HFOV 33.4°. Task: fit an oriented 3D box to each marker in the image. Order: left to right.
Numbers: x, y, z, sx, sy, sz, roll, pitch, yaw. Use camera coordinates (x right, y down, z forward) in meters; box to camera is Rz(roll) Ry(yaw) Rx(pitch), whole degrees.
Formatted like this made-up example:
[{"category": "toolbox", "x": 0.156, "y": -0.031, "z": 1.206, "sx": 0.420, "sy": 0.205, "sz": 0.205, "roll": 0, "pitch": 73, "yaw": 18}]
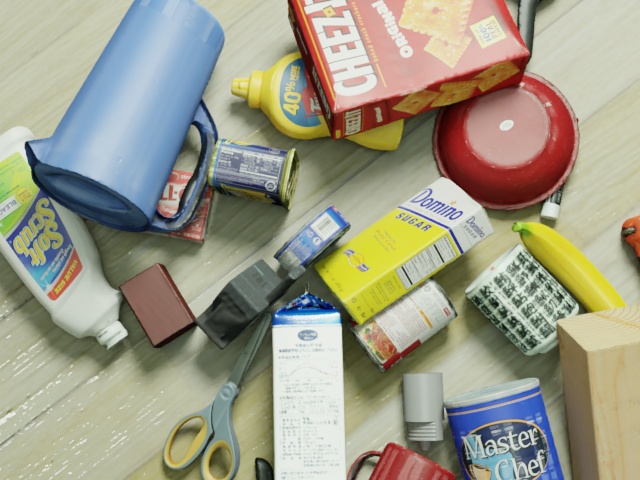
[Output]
[{"category": "marker", "x": 0.266, "y": -0.083, "z": 1.182, "sx": 0.020, "sy": 0.020, "sz": 0.121, "roll": 13, "pitch": 84, "yaw": 2}]

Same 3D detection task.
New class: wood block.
[{"category": "wood block", "x": 0.306, "y": 0.182, "z": 1.081, "sx": 0.090, "sy": 0.091, "sz": 0.206, "roll": -11, "pitch": 107, "yaw": -4}]

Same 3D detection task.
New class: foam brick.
[{"category": "foam brick", "x": -0.174, "y": 0.071, "z": 1.153, "sx": 0.051, "sy": 0.053, "sz": 0.078, "roll": -31, "pitch": 84, "yaw": -3}]

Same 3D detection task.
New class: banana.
[{"category": "banana", "x": 0.277, "y": 0.045, "z": 1.147, "sx": 0.198, "sy": 0.069, "sz": 0.037, "roll": 43, "pitch": 124, "yaw": -2}]

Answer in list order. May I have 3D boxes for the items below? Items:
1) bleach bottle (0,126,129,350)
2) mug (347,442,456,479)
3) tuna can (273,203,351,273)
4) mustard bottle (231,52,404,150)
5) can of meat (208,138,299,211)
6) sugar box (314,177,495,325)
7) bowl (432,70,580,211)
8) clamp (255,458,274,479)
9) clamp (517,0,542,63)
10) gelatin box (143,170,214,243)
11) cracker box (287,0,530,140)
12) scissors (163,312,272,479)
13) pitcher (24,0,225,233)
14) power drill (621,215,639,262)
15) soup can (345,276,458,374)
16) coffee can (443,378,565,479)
[{"category": "bleach bottle", "x": -0.286, "y": 0.006, "z": 1.157, "sx": 0.102, "sy": 0.068, "sz": 0.251, "roll": -37, "pitch": 87, "yaw": -3}, {"category": "mug", "x": 0.081, "y": 0.261, "z": 1.120, "sx": 0.117, "sy": 0.093, "sz": 0.081, "roll": 20, "pitch": 77, "yaw": 38}, {"category": "tuna can", "x": -0.008, "y": 0.001, "z": 1.142, "sx": 0.086, "sy": 0.086, "sz": 0.034, "roll": -43, "pitch": 86, "yaw": -4}, {"category": "mustard bottle", "x": -0.002, "y": -0.157, "z": 1.172, "sx": 0.191, "sy": 0.058, "sz": 0.096, "roll": 7, "pitch": 82, "yaw": 2}, {"category": "can of meat", "x": -0.070, "y": -0.071, "z": 1.143, "sx": 0.084, "sy": 0.102, "sz": 0.057, "roll": 11, "pitch": 85, "yaw": 3}, {"category": "sugar box", "x": 0.088, "y": 0.009, "z": 1.136, "sx": 0.176, "sy": 0.093, "sz": 0.048, "roll": -37, "pitch": 123, "yaw": -2}, {"category": "bowl", "x": 0.202, "y": -0.116, "z": 1.157, "sx": 0.162, "sy": 0.055, "sz": 0.162, "roll": -1, "pitch": 82, "yaw": 8}, {"category": "clamp", "x": -0.052, "y": 0.348, "z": 1.131, "sx": 0.210, "sy": 0.036, "sz": 0.164, "roll": 41, "pitch": 79, "yaw": 1}, {"category": "clamp", "x": 0.227, "y": -0.278, "z": 1.192, "sx": 0.120, "sy": 0.039, "sz": 0.171, "roll": 44, "pitch": 90, "yaw": 5}, {"category": "gelatin box", "x": -0.165, "y": -0.041, "z": 1.175, "sx": 0.089, "sy": 0.030, "sz": 0.073, "roll": 11, "pitch": 84, "yaw": 1}, {"category": "cracker box", "x": 0.089, "y": -0.217, "z": 1.124, "sx": 0.213, "sy": 0.072, "sz": 0.164, "roll": -17, "pitch": 69, "yaw": -6}, {"category": "scissors", "x": -0.088, "y": 0.180, "z": 1.129, "sx": 0.096, "sy": 0.016, "sz": 0.202, "roll": 46, "pitch": 103, "yaw": 17}, {"category": "pitcher", "x": -0.184, "y": -0.134, "z": 1.125, "sx": 0.145, "sy": 0.149, "sz": 0.242, "roll": 15, "pitch": 69, "yaw": 21}, {"category": "power drill", "x": 0.418, "y": 0.046, "z": 1.147, "sx": 0.184, "sy": 0.057, "sz": 0.187, "roll": -17, "pitch": 84, "yaw": -1}, {"category": "soup can", "x": 0.087, "y": 0.086, "z": 1.142, "sx": 0.102, "sy": 0.068, "sz": 0.068, "roll": -37, "pitch": 85, "yaw": -4}, {"category": "coffee can", "x": 0.195, "y": 0.224, "z": 1.108, "sx": 0.103, "sy": 0.103, "sz": 0.140, "roll": -14, "pitch": 84, "yaw": -1}]
